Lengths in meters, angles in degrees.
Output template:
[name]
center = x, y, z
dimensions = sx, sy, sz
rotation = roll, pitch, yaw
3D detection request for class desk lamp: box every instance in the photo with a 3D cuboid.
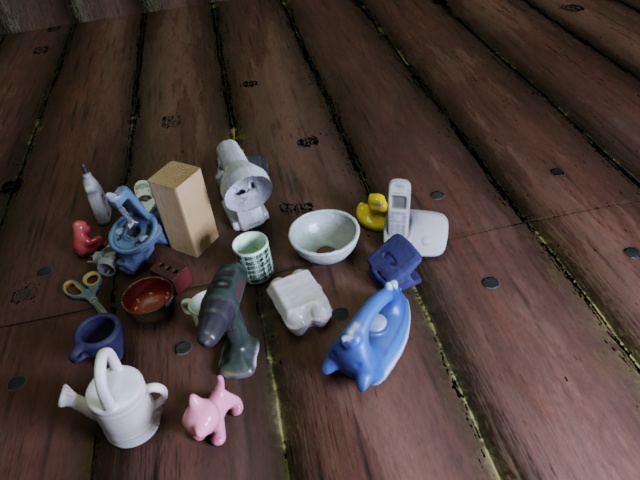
[desk lamp]
center = -0.194, -0.127, 1.406
dimensions = 0.118, 0.214, 0.202
rotation = -20, 42, -15

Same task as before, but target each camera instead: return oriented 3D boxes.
[camera]
center = -0.213, -0.193, 1.572
dimensions = 0.137, 0.101, 0.143
rotation = -7, 41, 0

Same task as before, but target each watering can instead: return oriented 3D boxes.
[watering can]
center = -0.357, 0.268, 0.986
dimensions = 0.173, 0.194, 0.100
rotation = -22, 43, -17

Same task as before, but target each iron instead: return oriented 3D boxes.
[iron]
center = 0.106, 0.155, 1.097
dimensions = 0.118, 0.142, 0.259
rotation = 19, 47, 27

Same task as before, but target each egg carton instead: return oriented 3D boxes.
[egg carton]
center = -0.042, 0.128, 1.203
dimensions = 0.107, 0.069, 0.150
rotation = -21, 43, -16

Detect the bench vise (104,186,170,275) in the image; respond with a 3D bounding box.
[bench vise]
center = -0.432, -0.056, 1.351
dimensions = 0.121, 0.220, 0.207
rotation = 2, 41, 10

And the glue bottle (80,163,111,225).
[glue bottle]
center = -0.587, -0.125, 1.487
dimensions = 0.037, 0.173, 0.078
rotation = -15, 41, -9

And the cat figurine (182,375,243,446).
[cat figurine]
center = -0.193, 0.295, 0.992
dimensions = 0.067, 0.118, 0.128
rotation = 9, 43, 18

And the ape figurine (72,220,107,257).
[ape figurine]
center = -0.581, -0.009, 1.415
dimensions = 0.077, 0.092, 0.076
rotation = 29, 52, 34

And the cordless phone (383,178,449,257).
[cordless phone]
center = 0.216, -0.053, 1.289
dimensions = 0.147, 0.185, 0.094
rotation = 3, 42, 11

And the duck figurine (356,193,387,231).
[duck figurine]
center = 0.136, -0.077, 1.403
dimensions = 0.104, 0.086, 0.078
rotation = 24, 49, 31

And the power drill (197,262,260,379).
[power drill]
center = -0.170, 0.162, 1.074
dimensions = 0.075, 0.209, 0.229
rotation = -3, 41, 5

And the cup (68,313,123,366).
[cup]
center = -0.436, 0.216, 1.134
dimensions = 0.091, 0.095, 0.118
rotation = 17, 46, 25

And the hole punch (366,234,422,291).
[hole punch]
center = 0.160, 0.054, 1.245
dimensions = 0.101, 0.091, 0.108
rotation = -22, 43, -17

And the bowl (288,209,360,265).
[bowl]
center = 0.012, 0.005, 1.334
dimensions = 0.167, 0.075, 0.167
rotation = -4, 41, 3
